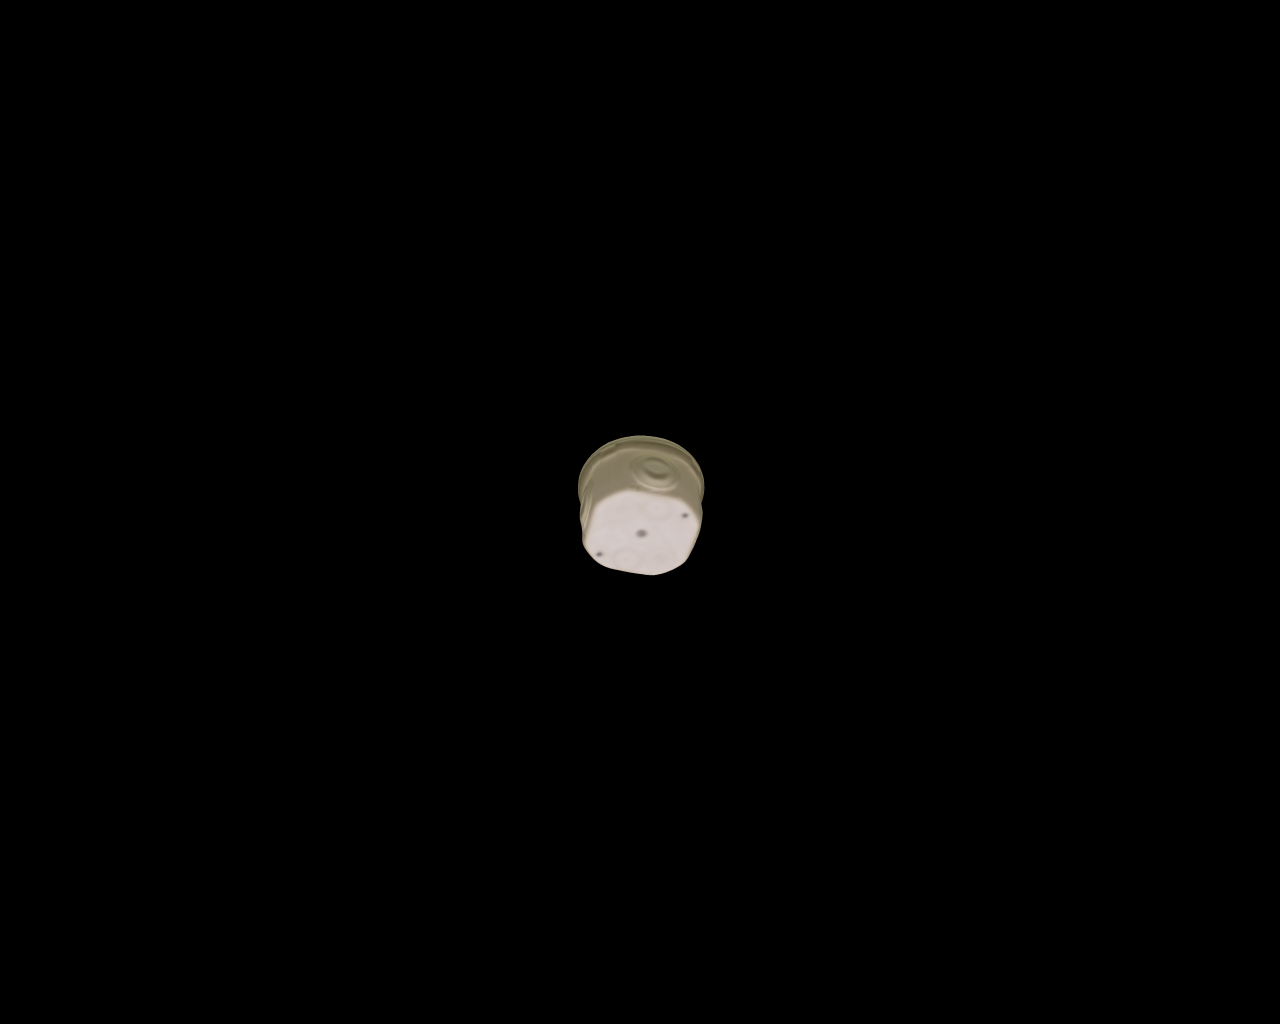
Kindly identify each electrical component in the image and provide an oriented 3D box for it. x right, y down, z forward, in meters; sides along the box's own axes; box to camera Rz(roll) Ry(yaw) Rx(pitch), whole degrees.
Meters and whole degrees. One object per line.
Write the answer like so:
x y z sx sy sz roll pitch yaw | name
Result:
0.001 -0.003 0.650 0.080 0.080 0.051 0 40 0 | electrical component
